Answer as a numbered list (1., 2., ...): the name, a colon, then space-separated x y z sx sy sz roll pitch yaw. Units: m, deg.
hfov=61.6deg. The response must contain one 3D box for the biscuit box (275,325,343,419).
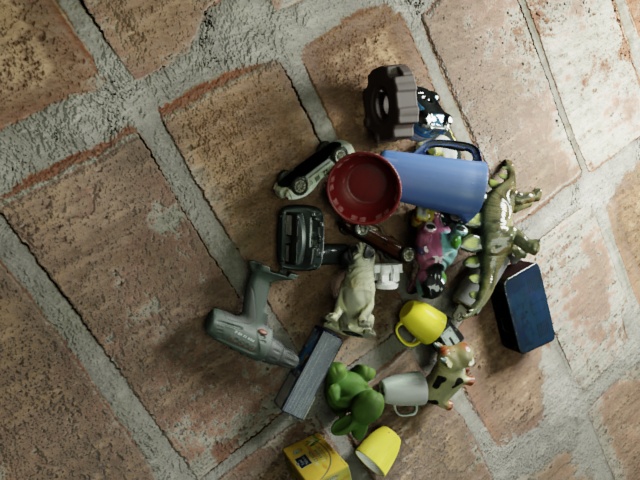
1. biscuit box: -0.024 0.296 1.218 0.062 0.059 0.202 32 83 -21

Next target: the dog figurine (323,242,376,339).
1. dog figurine: 0.087 0.117 1.234 0.121 0.172 0.190 14 66 3

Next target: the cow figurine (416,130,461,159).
1. cow figurine: 0.315 -0.189 1.319 0.098 0.068 0.167 -41 110 -21

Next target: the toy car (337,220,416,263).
1. toy car: 0.132 -0.003 1.243 0.202 0.089 0.053 29 85 -22

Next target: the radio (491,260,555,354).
1. radio: 0.541 0.181 1.445 0.131 0.073 0.229 -22 101 -19

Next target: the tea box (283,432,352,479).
1. tea box: -0.006 0.504 1.185 0.098 0.170 0.068 -18 103 -22

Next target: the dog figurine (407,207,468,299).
1. dog figurine: 0.268 0.034 1.300 0.108 0.192 0.219 3 124 -7

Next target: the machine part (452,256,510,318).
1. machine part: 0.413 0.104 1.379 0.079 0.079 0.243 39 78 -21

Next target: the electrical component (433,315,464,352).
1. electrical component: 0.328 0.256 1.372 0.075 0.048 0.119 -43 110 -14

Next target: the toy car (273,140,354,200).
1. toy car: -0.013 -0.152 1.172 0.202 0.074 0.056 -39 127 -16

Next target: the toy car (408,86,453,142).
1. toy car: 0.229 -0.282 1.247 0.109 0.162 0.102 -3 141 -29

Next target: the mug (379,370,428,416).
1. mug: 0.200 0.376 1.317 0.107 0.081 0.109 0 100 -12

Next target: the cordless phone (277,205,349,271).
1. cordless phone: -0.003 -0.004 1.201 0.184 0.089 0.146 -1 94 -35

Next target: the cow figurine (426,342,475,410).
1. cow figurine: 0.310 0.324 1.321 0.127 0.086 0.194 18 120 -19

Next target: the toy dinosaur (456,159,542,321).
1. toy dinosaur: 0.428 -0.011 1.320 0.199 0.105 0.471 12 65 4

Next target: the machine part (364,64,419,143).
1. machine part: 0.153 -0.298 1.182 0.056 0.179 0.179 -9 98 -20

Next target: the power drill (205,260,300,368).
1. power drill: -0.118 0.157 1.162 0.232 0.086 0.207 21 94 -21

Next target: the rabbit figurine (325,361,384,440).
1. rabbit figurine: 0.075 0.363 1.206 0.121 0.170 0.159 21 86 -23
